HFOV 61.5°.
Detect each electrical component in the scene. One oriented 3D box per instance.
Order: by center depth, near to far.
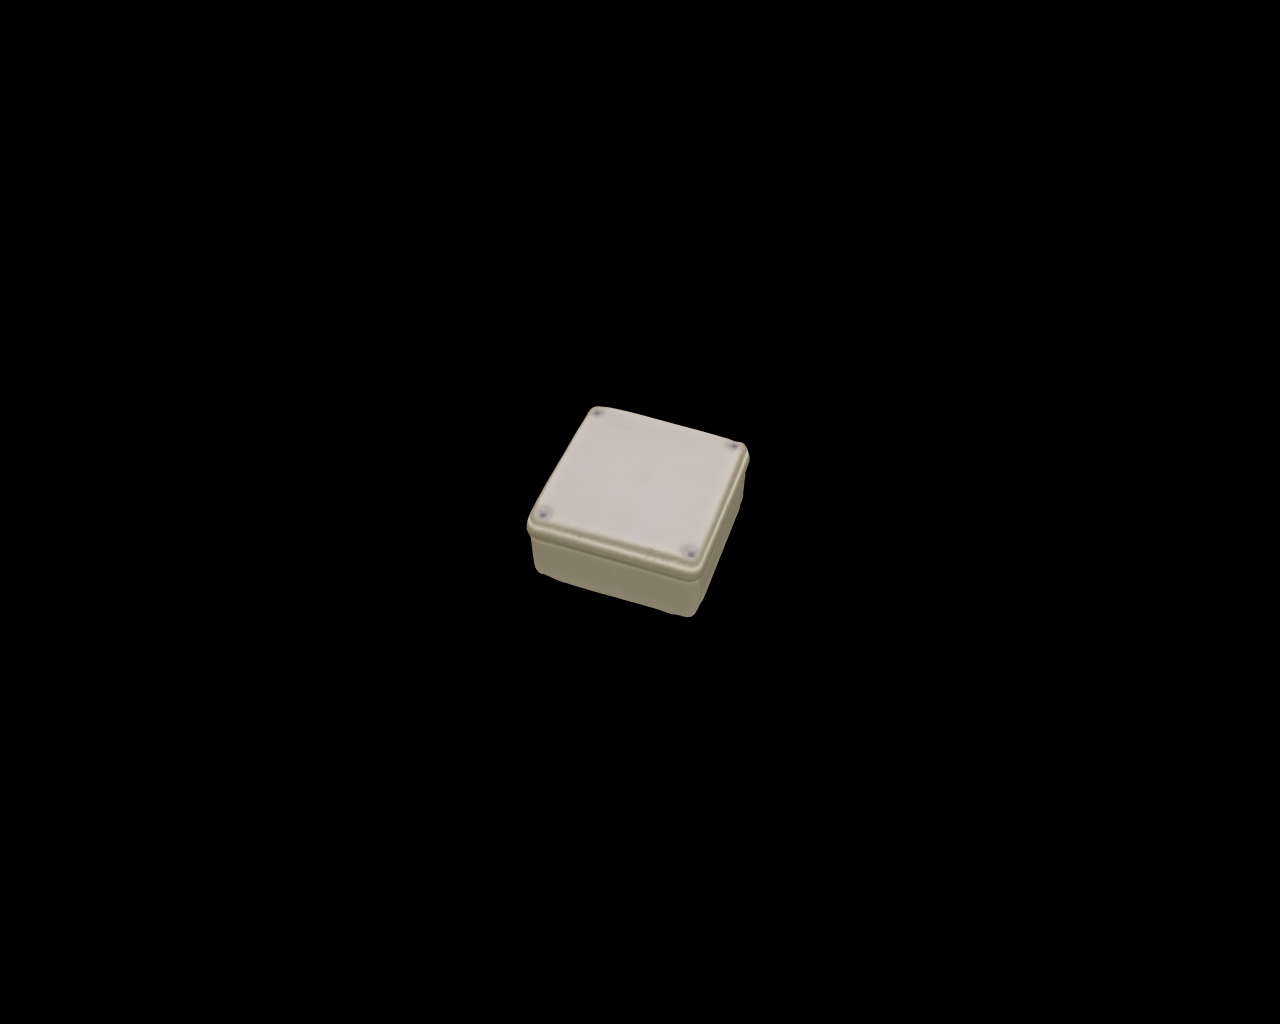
[{"bbox_3d":[0.001,-0.003,0.650,0.109,0.109,0.056,16,-39,13],"label":"electrical component"}]
